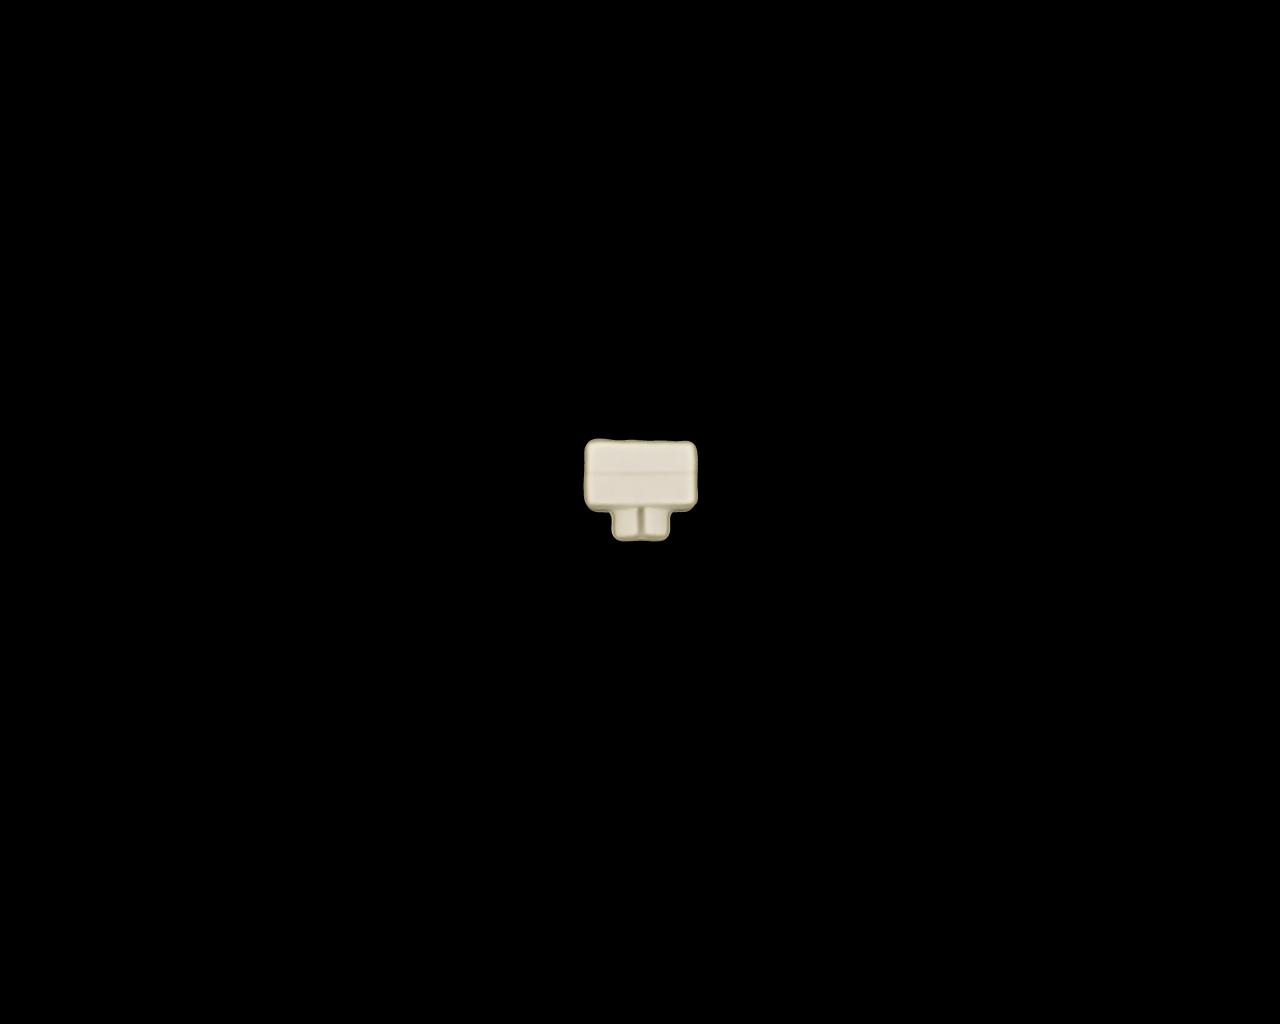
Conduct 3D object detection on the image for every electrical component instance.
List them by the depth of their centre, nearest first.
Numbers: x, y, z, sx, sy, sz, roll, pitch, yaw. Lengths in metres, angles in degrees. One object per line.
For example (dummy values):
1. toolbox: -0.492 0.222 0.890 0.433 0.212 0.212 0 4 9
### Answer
1. electrical component: 0.001 -0.003 0.650 0.066 0.076 0.047 0 -4 0
